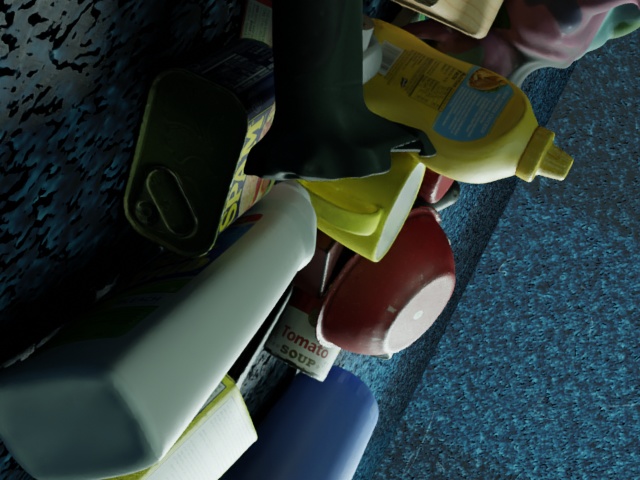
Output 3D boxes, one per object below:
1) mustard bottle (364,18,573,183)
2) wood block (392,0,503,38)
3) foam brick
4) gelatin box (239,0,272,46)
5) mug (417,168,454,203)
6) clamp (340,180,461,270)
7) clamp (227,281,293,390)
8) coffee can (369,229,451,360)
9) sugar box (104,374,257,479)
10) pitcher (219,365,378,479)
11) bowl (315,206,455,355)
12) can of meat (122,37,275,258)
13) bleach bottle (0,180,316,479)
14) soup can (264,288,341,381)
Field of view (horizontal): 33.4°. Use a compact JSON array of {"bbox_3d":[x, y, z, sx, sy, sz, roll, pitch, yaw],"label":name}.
[{"bbox_3d":[0.098,-0.094,0.799,0.096,0.192,0.058,-54,164,-35],"label":"mustard bottle"},{"bbox_3d":[0.076,-0.203,0.726,0.090,0.091,0.205,-66,167,12],"label":"wood block"},{"bbox_3d":[-0.006,0.001,0.898,0.053,0.051,0.078,-56,166,-31],"label":"foam brick"},{"bbox_3d":[-0.021,-0.121,0.641,0.073,0.030,0.089,-48,160,-45],"label":"gelatin box"},{"bbox_3d":[0.091,-0.091,0.964,0.117,0.081,0.093,-44,159,-49],"label":"mug"},{"bbox_3d":[0.052,-0.013,0.990,0.171,0.120,0.039,-50,121,-40],"label":"clamp"},{"bbox_3d":[-0.092,0.129,0.850,0.210,0.036,0.164,-67,165,11],"label":"clamp"},{"bbox_3d":[0.061,0.041,1.127,0.140,0.103,0.103,-60,167,-15],"label":"coffee can"},{"bbox_3d":[-0.120,0.159,0.679,0.176,0.048,0.093,-41,151,-18],"label":"sugar box"},{"bbox_3d":[-0.035,0.252,1.157,0.242,0.149,0.145,-54,149,-46],"label":"pitcher"},{"bbox_3d":[0.071,0.049,0.957,0.162,0.055,0.162,-37,152,-24],"label":"bowl"},{"bbox_3d":[-0.056,-0.054,0.583,0.083,0.057,0.102,-47,160,-57],"label":"can of meat"},{"bbox_3d":[-0.073,0.033,0.609,0.068,0.103,0.250,66,32,-18],"label":"bleach bottle"},{"bbox_3d":[-0.002,0.076,1.024,0.102,0.068,0.068,-62,167,-4],"label":"soup can"}]
